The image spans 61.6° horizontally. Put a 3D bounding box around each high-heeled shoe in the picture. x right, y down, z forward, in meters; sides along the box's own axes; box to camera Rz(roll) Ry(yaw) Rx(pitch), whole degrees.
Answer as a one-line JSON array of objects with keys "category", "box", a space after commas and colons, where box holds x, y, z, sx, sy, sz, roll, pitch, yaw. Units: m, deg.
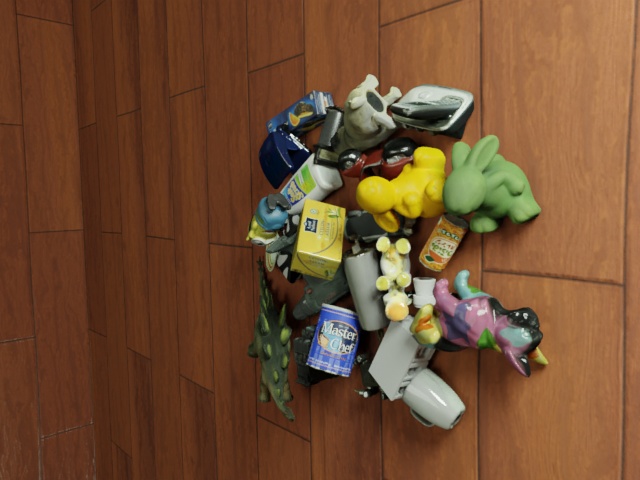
[{"category": "high-heeled shoe", "box": [-0.034, 0.015, 1.313, 0.249, 0.086, 0.145, -27, 72, 54]}]

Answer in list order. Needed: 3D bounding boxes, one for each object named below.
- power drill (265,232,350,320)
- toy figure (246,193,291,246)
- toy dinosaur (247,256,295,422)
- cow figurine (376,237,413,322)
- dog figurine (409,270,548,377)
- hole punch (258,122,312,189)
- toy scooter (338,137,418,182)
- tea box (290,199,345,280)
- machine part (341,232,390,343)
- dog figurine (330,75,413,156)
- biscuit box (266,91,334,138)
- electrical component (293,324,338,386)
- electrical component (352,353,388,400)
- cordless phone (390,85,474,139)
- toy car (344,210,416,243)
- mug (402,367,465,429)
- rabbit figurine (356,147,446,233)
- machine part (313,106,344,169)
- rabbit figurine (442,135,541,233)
[{"category": "power drill", "box": [-0.038, 0.082, 1.278, 0.232, 0.086, 0.207, -29, 96, 40]}, {"category": "toy figure", "box": [-0.126, -0.053, 1.330, 0.180, 0.082, 0.089, 120, 164, -51]}, {"category": "toy dinosaur", "box": [-0.125, 0.248, 1.390, 0.472, 0.105, 0.198, -113, 27, -45]}, {"category": "cow figurine", "box": [0.152, 0.080, 1.087, 0.068, 0.098, 0.167, -1, 82, 13]}, {"category": "dog figurine", "box": [0.284, 0.167, 0.946, 0.219, 0.108, 0.191, 45, 124, 34]}, {"category": "hole punch", "box": [-0.099, -0.201, 1.320, 0.116, 0.092, 0.142, 43, 145, -1]}, {"category": "toy scooter", "box": [0.134, -0.133, 1.103, 0.184, 0.075, 0.135, -6, 122, 33]}, {"category": "tea box", "box": [-0.002, -0.004, 1.163, 0.170, 0.098, 0.068, -85, 11, -45]}, {"category": "machine part", "box": [0.102, 0.101, 1.137, 0.079, 0.079, 0.243, -5, 105, 49]}, {"category": "dog figurine", "box": [0.070, -0.231, 1.110, 0.190, 0.172, 0.121, -31, 59, 38]}, {"category": "biscuit box", "box": [-0.051, -0.295, 1.319, 0.203, 0.059, 0.062, -19, 80, 49]}, {"category": "electrical component", "box": [-0.005, 0.268, 1.278, 0.058, 0.115, 0.134, 4, 98, 47]}, {"category": "electrical component", "box": [0.111, 0.304, 1.201, 0.078, 0.045, 0.102, -8, 87, 51]}, {"category": "cordless phone", "box": [0.173, -0.235, 0.974, 0.147, 0.184, 0.088, 29, 119, 44]}, {"category": "toy car", "box": [0.125, -0.035, 1.147, 0.202, 0.056, 0.073, -10, 80, 48]}, {"category": "mug", "box": [0.222, 0.324, 1.052, 0.107, 0.081, 0.109, 35, 121, 33]}, {"category": "rabbit figurine", "box": [0.143, -0.089, 1.001, 0.162, 0.173, 0.122, 122, 136, -63]}, {"category": "machine part", "box": [0.030, -0.235, 1.230, 0.039, 0.084, 0.138, -160, 79, -72]}, {"category": "rabbit figurine", "box": [0.270, -0.090, 0.885, 0.121, 0.170, 0.159, -4, 91, 49]}]
